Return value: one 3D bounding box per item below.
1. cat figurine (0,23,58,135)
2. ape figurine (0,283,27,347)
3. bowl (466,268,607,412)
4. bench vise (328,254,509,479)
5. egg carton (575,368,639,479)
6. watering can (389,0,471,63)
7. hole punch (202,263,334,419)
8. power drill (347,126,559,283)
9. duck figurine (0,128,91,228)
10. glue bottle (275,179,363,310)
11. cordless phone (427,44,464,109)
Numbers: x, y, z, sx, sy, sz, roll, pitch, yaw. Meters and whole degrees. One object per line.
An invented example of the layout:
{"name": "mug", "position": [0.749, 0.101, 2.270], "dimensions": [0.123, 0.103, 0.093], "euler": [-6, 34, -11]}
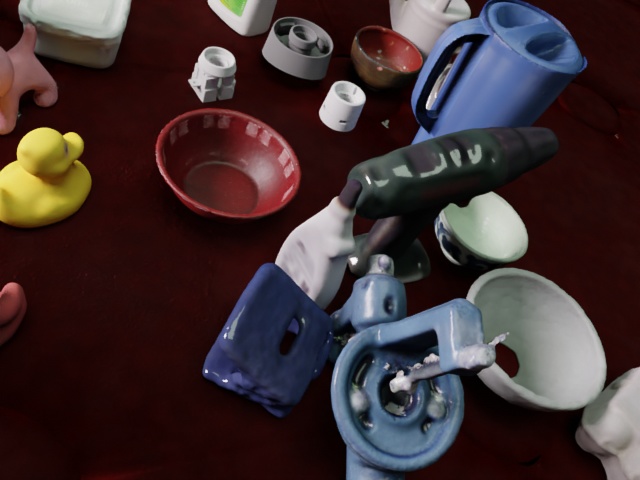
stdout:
{"name": "cat figurine", "position": [-0.331, -0.175, 0.584], "dimensions": [0.067, 0.117, 0.128], "euler": [29, 48, 0]}
{"name": "ape figurine", "position": [-0.279, 0.049, 0.451], "dimensions": [0.078, 0.092, 0.076], "euler": [14, 50, -13]}
{"name": "bowl", "position": [0.219, 0.118, 0.628], "dimensions": [0.168, 0.074, 0.167], "euler": [12, 51, -15]}
{"name": "bench vise", "position": [0.060, 0.089, 0.484], "dimensions": [0.122, 0.219, 0.207], "euler": [-6, 57, -27]}
{"name": "egg carton", "position": [0.351, 0.204, 0.623], "dimensions": [0.151, 0.069, 0.107], "euler": [-22, 65, -35]}
{"name": "watering can", "position": [0.179, -0.366, 0.904], "dimensions": [0.173, 0.194, 0.101], "euler": [13, 50, -14]}
{"name": "hole punch", "position": [-0.039, 0.090, 0.526], "dimensions": [0.101, 0.091, 0.109], "euler": [28, 48, -1]}
{"name": "power drill", "position": [0.119, -0.037, 0.614], "dimensions": [0.230, 0.208, 0.075], "euler": [-11, 59, -30]}
{"name": "duck figurine", "position": [-0.269, -0.067, 0.549], "dimensions": [0.077, 0.086, 0.105], "euler": [40, 49, 10]}
{"name": "glue bottle", "position": [0.005, 0.002, 0.558], "dimensions": [0.037, 0.173, 0.078], "euler": [-14, 61, -31]}
{"name": "cordless phone", "position": [0.245, -0.225, 0.831], "dimensions": [0.148, 0.185, 0.094], "euler": [19, 49, -9]}
